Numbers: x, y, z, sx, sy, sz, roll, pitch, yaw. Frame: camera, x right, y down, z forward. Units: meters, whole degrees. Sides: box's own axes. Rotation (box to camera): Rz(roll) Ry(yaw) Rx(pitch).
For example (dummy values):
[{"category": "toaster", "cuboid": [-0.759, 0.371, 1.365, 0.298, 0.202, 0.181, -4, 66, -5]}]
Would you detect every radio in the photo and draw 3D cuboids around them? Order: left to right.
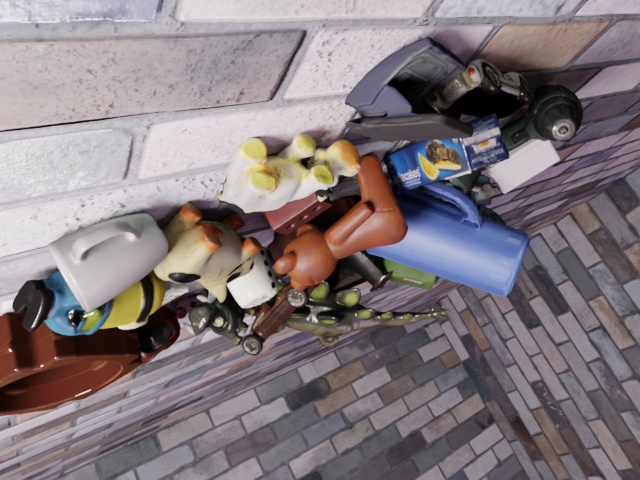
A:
[{"category": "radio", "cuboid": [0.105, 0.041, 1.184, 0.230, 0.073, 0.131, -22, 163, -23]}]

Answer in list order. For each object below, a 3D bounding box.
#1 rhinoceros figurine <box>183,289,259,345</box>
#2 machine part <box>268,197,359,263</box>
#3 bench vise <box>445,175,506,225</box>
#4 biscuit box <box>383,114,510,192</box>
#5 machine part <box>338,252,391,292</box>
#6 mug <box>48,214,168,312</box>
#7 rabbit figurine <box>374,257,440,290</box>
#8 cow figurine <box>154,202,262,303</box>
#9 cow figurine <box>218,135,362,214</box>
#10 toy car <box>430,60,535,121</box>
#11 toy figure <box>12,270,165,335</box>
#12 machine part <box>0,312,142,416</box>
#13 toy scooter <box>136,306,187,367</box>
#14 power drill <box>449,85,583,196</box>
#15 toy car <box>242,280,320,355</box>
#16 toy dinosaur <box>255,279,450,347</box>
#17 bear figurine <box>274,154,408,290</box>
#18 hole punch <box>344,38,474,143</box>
[{"category": "rhinoceros figurine", "cuboid": [-0.173, 0.128, 0.954, 0.073, 0.112, 0.190, -61, 174, 5]}, {"category": "machine part", "cuboid": [-0.002, -0.003, 0.910, 0.179, 0.056, 0.179, -25, 164, -8]}, {"category": "bench vise", "cuboid": [0.284, -0.049, 0.996, 0.129, 0.223, 0.240, 5, 153, 8]}, {"category": "biscuit box", "cuboid": [0.159, -0.109, 0.718, 0.063, 0.059, 0.203, -21, -176, -18]}, {"category": "machine part", "cuboid": [0.069, 0.043, 1.032, 0.039, 0.139, 0.084, -47, 174, -33]}, {"category": "mug", "cuboid": [-0.219, 0.010, 0.569, 0.107, 0.081, 0.109, -31, 162, -31]}, {"category": "rabbit figurine", "cuboid": [0.177, 0.001, 1.084, 0.159, 0.170, 0.121, 11, 168, 14]}, {"category": "cow figurine", "cuboid": [-0.146, 0.025, 0.710, 0.127, 0.085, 0.195, -39, 164, 14]}, {"category": "cow figurine", "cuboid": [-0.032, -0.071, 0.628, 0.167, 0.068, 0.098, -12, 163, -36]}, {"category": "toy car", "cuboid": [0.214, -0.189, 0.697, 0.073, 0.056, 0.201, -33, 163, 38]}, {"category": "toy figure", "cuboid": [-0.269, 0.071, 0.656, 0.089, 0.082, 0.180, -34, 160, 21]}, {"category": "machine part", "cuboid": [-0.366, 0.161, 0.727, 0.201, 0.087, 0.201, -30, 158, 21]}, {"category": "toy scooter", "cuboid": [-0.293, 0.159, 0.894, 0.184, 0.075, 0.135, -25, -170, 24]}, {"category": "power drill", "cuboid": [0.284, -0.150, 0.796, 0.207, 0.086, 0.232, -39, -174, 38]}, {"category": "toy car", "cuboid": [-0.072, 0.123, 0.936, 0.202, 0.053, 0.089, -47, -175, 27]}, {"category": "toy dinosaur", "cuboid": [0.011, 0.148, 1.081, 0.472, 0.105, 0.198, 0, 159, 2]}, {"category": "bear figurine", "cuboid": [0.024, -0.015, 0.783, 0.196, 0.132, 0.120, -24, 150, 12]}, {"category": "hole punch", "cuboid": [0.097, -0.155, 0.585, 0.116, 0.092, 0.142, -1, -176, 33]}]
